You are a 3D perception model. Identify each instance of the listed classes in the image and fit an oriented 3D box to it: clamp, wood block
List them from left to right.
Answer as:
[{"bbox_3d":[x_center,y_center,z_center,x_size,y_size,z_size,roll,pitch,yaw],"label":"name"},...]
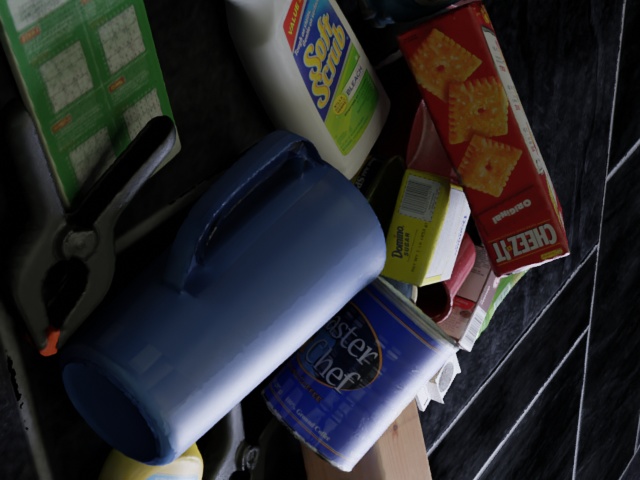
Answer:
[{"bbox_3d":[-0.152,-0.010,0.681,0.120,0.039,0.171,-6,120,-35],"label":"clamp"},{"bbox_3d":[-0.068,0.181,0.944,0.164,0.036,0.210,8,95,-59],"label":"clamp"},{"bbox_3d":[0.049,0.234,1.036,0.090,0.090,0.206,-13,92,-56],"label":"wood block"}]

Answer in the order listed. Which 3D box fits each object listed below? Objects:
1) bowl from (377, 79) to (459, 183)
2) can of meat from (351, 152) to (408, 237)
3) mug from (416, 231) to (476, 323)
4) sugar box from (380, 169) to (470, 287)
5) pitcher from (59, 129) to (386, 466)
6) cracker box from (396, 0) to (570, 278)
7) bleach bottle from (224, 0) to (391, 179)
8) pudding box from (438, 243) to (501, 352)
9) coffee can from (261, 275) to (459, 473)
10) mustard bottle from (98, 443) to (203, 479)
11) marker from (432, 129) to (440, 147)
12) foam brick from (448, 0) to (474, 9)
[{"bbox_3d":[0.103,-0.101,1.053,0.161,0.055,0.162,-30,128,-47],"label":"bowl"},{"bbox_3d":[0.017,-0.034,0.920,0.102,0.084,0.057,-59,148,-22],"label":"can of meat"},{"bbox_3d":[0.114,0.020,1.098,0.081,0.093,0.117,-51,172,-40],"label":"mug"},{"bbox_3d":[0.097,-0.010,0.950,0.176,0.048,0.093,0,107,-78],"label":"sugar box"},{"bbox_3d":[-0.071,0.040,0.777,0.242,0.145,0.149,-44,102,-35],"label":"pitcher"},{"bbox_3d":[0.141,-0.092,0.910,0.164,0.072,0.213,-53,121,-72],"label":"cracker box"},{"bbox_3d":[-0.025,-0.150,0.814,0.102,0.068,0.250,-60,145,-17],"label":"bleach bottle"},{"bbox_3d":[0.142,0.054,1.172,0.113,0.090,0.039,-64,148,-12],"label":"pudding box"},{"bbox_3d":[0.033,0.109,0.902,0.140,0.103,0.102,-49,149,3],"label":"coffee can"},{"bbox_3d":[-0.137,0.205,0.820,0.096,0.058,0.191,21,88,-56],"label":"mustard bottle"},{"bbox_3d":[0.115,-0.074,1.129,0.020,0.020,0.121,-13,117,-56],"label":"marker"},{"bbox_3d":[0.121,-0.259,1.005,0.052,0.051,0.078,-7,112,-57],"label":"foam brick"}]
